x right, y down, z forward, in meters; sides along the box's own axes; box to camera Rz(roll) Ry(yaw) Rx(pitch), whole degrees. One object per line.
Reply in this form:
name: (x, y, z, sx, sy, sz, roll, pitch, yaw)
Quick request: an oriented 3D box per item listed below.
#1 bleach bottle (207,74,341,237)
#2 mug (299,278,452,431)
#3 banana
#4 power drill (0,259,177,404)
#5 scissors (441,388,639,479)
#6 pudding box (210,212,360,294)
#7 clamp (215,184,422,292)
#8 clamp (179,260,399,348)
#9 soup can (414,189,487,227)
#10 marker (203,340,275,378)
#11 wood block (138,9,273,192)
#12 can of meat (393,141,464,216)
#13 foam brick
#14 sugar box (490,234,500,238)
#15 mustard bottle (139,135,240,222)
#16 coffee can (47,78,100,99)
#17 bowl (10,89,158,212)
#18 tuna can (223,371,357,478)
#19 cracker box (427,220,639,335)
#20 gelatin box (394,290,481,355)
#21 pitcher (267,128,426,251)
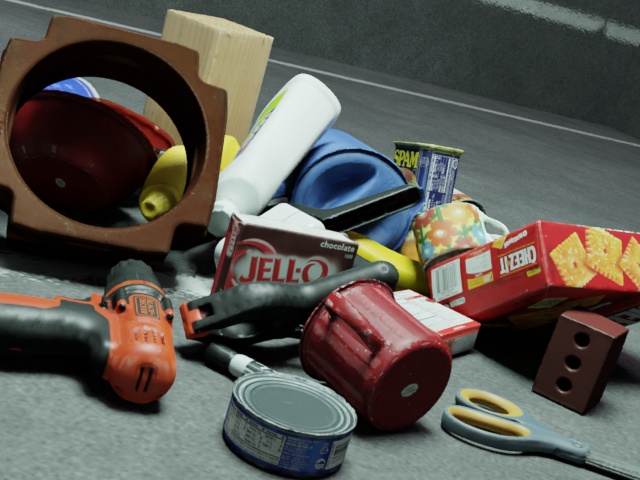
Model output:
bleach bottle: (-0.055, -0.078, 1.069, 0.068, 0.103, 0.250, 41, 31, -8)
mug: (0.040, 0.081, 0.789, 0.082, 0.093, 0.117, 39, -14, 44)
banana: (0.108, 0.030, 1.127, 0.197, 0.037, 0.069, 5, 60, -20)
power drill: (-0.196, 0.044, 0.758, 0.187, 0.057, 0.184, 11, 16, -17)
scissors: (0.189, 0.156, 0.844, 0.201, 0.016, 0.096, 14, 15, -8)
pudding box: (-0.032, 0.031, 0.916, 0.113, 0.090, 0.039, 9, 16, -27)
clamp: (-0.007, 0.001, 1.056, 0.210, 0.036, 0.164, -3, 34, 11)
clamp: (-0.023, 0.052, 0.839, 0.171, 0.120, 0.039, -1, 54, -37)
soup can: (0.163, -0.037, 1.404, 0.068, 0.068, 0.102, 8, 16, -29)
marker: (-0.038, 0.104, 0.785, 0.121, 0.020, 0.020, 24, 17, 28)
wood block: (-0.137, -0.144, 1.205, 0.090, 0.206, 0.090, 28, 19, 36)
can of meat: (0.120, -0.070, 1.252, 0.057, 0.084, 0.102, 8, 4, -21)
foam brick: (0.232, 0.106, 0.950, 0.053, 0.078, 0.051, 25, 16, 27)
sugar box: (0.268, 0.044, 1.270, 0.093, 0.048, 0.176, 11, 18, -21)
mustard bottle: (-0.133, -0.049, 1.079, 0.058, 0.096, 0.191, 9, 15, 14)
coffee can: (-0.320, -0.130, 1.160, 0.103, 0.103, 0.140, 26, 18, 31)
bowl: (-0.243, -0.076, 1.049, 0.162, 0.162, 0.055, 16, 59, 0)
tuna can: (-0.021, 0.122, 0.711, 0.086, 0.034, 0.086, 15, 15, -5)
cracker box: (0.239, 0.045, 1.046, 0.213, 0.072, 0.164, 7, -21, -32)
gelatin box: (0.093, 0.078, 0.995, 0.089, 0.030, 0.073, 25, 19, 33)
pitcher: (0.009, -0.059, 1.233, 0.149, 0.145, 0.243, 36, 7, -14)
